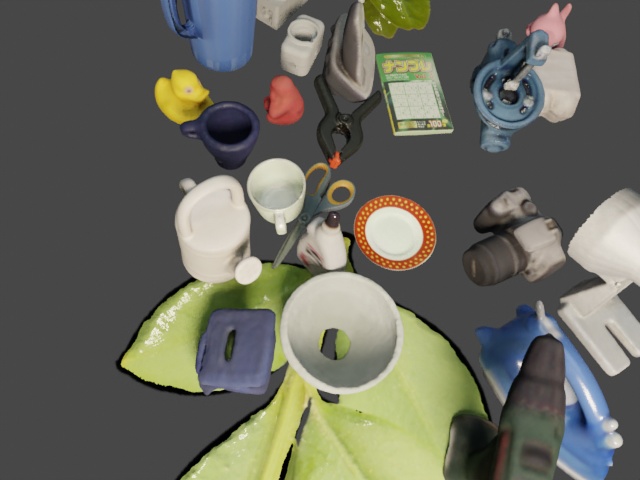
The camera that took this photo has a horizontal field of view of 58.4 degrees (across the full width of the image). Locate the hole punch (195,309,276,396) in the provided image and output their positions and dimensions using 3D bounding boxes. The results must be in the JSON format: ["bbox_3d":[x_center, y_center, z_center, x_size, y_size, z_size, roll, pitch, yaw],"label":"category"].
[{"bbox_3d":[-0.110,0.145,0.750,0.101,0.091,0.108,8,64,-4],"label":"hole punch"}]

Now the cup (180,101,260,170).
[{"bbox_3d":[-0.153,-0.151,0.883,0.118,0.095,0.091,-1,65,-8],"label":"cup"}]

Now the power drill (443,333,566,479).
[{"bbox_3d":[0.220,0.243,0.685,0.075,0.208,0.230,16,64,0],"label":"power drill"}]

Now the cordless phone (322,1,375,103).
[{"bbox_3d":[0.059,-0.336,0.951,0.094,0.185,0.147,7,64,-4],"label":"cordless phone"}]

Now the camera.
[{"bbox_3d":[0.282,0.002,0.868,0.137,0.101,0.143,-22,69,-17],"label":"camera"}]

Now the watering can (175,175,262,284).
[{"bbox_3d":[-0.137,-0.018,0.767,0.172,0.194,0.101,33,65,8],"label":"watering can"}]

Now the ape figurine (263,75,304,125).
[{"bbox_3d":[-0.062,-0.235,0.938,0.076,0.092,0.078,25,64,4],"label":"ape figurine"}]

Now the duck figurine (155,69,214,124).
[{"bbox_3d":[-0.219,-0.240,0.921,0.104,0.086,0.077,29,64,6],"label":"duck figurine"}]

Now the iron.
[{"bbox_3d":[0.324,0.201,0.757,0.119,0.141,0.258,-24,70,-18],"label":"iron"}]

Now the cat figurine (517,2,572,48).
[{"bbox_3d":[0.427,-0.394,1.067,0.067,0.118,0.128,42,66,12],"label":"cat figurine"}]

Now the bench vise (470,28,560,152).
[{"bbox_3d":[0.305,-0.281,0.940,0.121,0.220,0.207,-9,66,-11],"label":"bench vise"}]

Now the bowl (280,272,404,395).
[{"bbox_3d":[0.026,0.132,0.785,0.167,0.075,0.167,3,64,-6],"label":"bowl"}]

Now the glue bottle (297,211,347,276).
[{"bbox_3d":[0.007,0.003,0.789,0.078,0.173,0.037,43,67,13],"label":"glue bottle"}]

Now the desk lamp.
[{"bbox_3d":[0.428,0.058,0.799,0.118,0.213,0.203,-28,71,-19],"label":"desk lamp"}]

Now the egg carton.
[{"bbox_3d":[0.410,-0.285,1.040,0.107,0.069,0.150,5,64,-6],"label":"egg carton"}]
